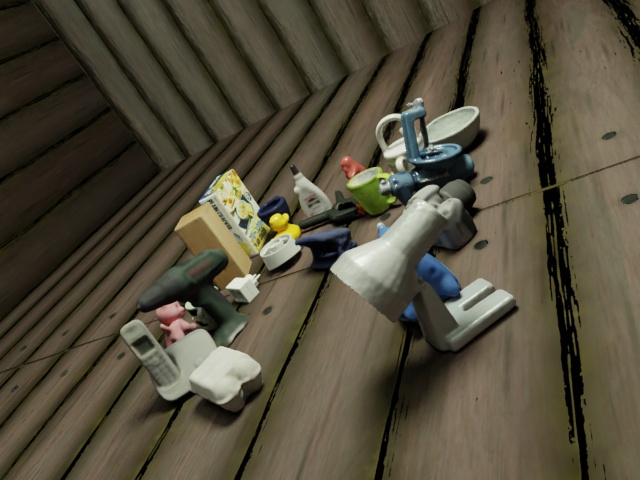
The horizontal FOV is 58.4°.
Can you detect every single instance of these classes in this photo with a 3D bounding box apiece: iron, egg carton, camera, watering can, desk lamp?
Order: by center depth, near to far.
[{"bbox_3d":[0.146,0.060,0.845,0.203,0.214,0.117,-35,22,-7],"label":"desk lamp"},{"bbox_3d":[0.142,0.032,1.005,0.118,0.142,0.258,-32,22,2],"label":"iron"},{"bbox_3d":[-0.173,0.256,1.059,0.149,0.069,0.107,-1,38,52],"label":"egg carton"},{"bbox_3d":[0.246,-0.064,1.121,0.137,0.101,0.142,-39,23,-15],"label":"camera"},{"bbox_3d":[0.202,-0.214,1.368,0.101,0.194,0.172,-29,22,9],"label":"watering can"}]

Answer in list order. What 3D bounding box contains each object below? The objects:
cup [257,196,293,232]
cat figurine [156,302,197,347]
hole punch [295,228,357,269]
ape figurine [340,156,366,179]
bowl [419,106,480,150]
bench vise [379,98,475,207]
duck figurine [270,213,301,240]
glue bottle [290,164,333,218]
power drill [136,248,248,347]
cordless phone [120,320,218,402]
[{"bbox_3d":[-0.115,-0.068,1.622,0.091,0.095,0.118,-24,24,20],"label":"cup"},{"bbox_3d":[-0.356,0.193,1.371,0.067,0.118,0.127,-29,22,8],"label":"cat figurine"},{"bbox_3d":[0.012,0.005,1.305,0.108,0.091,0.101,-8,33,46],"label":"hole punch"},{"bbox_3d":[0.090,-0.195,1.616,0.076,0.092,0.078,-24,24,21],"label":"ape figurine"},{"bbox_3d":[0.337,-0.265,1.452,0.167,0.075,0.167,-28,23,13],"label":"bowl"},{"bbox_3d":[0.215,-0.180,1.245,0.208,0.220,0.121,-39,23,-16],"label":"bench vise"},{"bbox_3d":[-0.105,-0.027,1.535,0.077,0.086,0.105,-11,31,43],"label":"duck figurine"},{"bbox_3d":[-0.033,-0.128,1.532,0.078,0.173,0.037,-31,22,5],"label":"glue bottle"},{"bbox_3d":[-0.258,0.136,1.237,0.075,0.209,0.230,-11,31,43],"label":"power drill"},{"bbox_3d":[-0.297,0.218,1.150,0.147,0.185,0.094,-36,22,-8],"label":"cordless phone"}]
